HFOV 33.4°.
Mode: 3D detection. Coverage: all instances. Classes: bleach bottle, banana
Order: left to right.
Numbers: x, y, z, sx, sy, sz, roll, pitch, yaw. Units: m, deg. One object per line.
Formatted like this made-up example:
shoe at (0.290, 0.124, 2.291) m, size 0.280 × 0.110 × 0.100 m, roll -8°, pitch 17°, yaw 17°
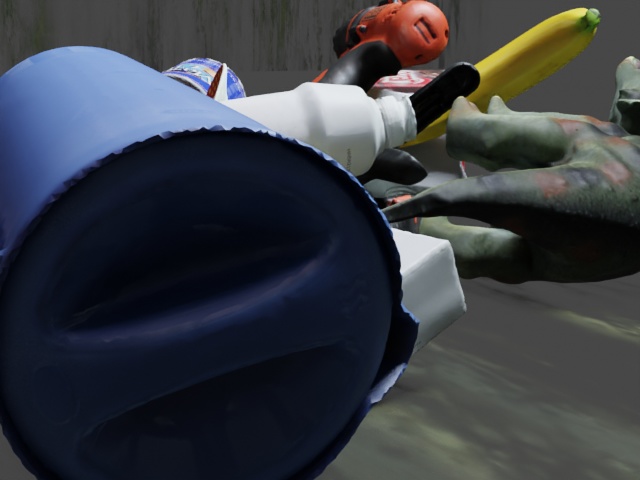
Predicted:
bleach bottle at (-0.067, -0.042, 0.633) m, size 0.250 × 0.068 × 0.102 m, roll -13°, pitch -18°, yaw -9°
banana at (0.134, -0.126, 0.813) m, size 0.198 × 0.037 × 0.069 m, roll -31°, pitch -14°, yaw 35°

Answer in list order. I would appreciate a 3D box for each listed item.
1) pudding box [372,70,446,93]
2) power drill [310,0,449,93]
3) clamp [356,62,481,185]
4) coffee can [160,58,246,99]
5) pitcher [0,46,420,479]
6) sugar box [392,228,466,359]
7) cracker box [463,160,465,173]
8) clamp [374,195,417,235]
pudding box at (0.083, -0.132, 0.972) m, size 0.090 × 0.039 × 0.113 m, roll 2°, pitch 14°, yaw 7°
power drill at (0.000, -0.116, 0.838) m, size 0.187 × 0.057 × 0.185 m, roll -44°, pitch 14°, yaw -7°
clamp at (0.037, -0.062, 0.787) m, size 0.172 × 0.039 × 0.120 m, roll -28°, pitch 19°, yaw 41°
coffee can at (-0.143, -0.136, 1.142) m, size 0.103 × 0.103 × 0.140 m, roll 3°, pitch 17°, yaw 8°
pitcher at (-0.085, -0.008, 0.419) m, size 0.145 × 0.149 × 0.243 m, roll -36°, pitch 28°, yaw -8°
sugar box at (-0.026, 0.023, 0.517) m, size 0.093 × 0.048 × 0.177 m, roll -33°, pitch 32°, yaw -30°
cracker box at (0.005, -0.080, 0.992) m, size 0.213 × 0.072 × 0.164 m, roll -3°, pitch 12°, yaw -17°
clamp at (-0.005, 0.001, 0.696) m, size 0.209 × 0.036 × 0.165 m, roll -10°, pitch 16°, yaw -35°
